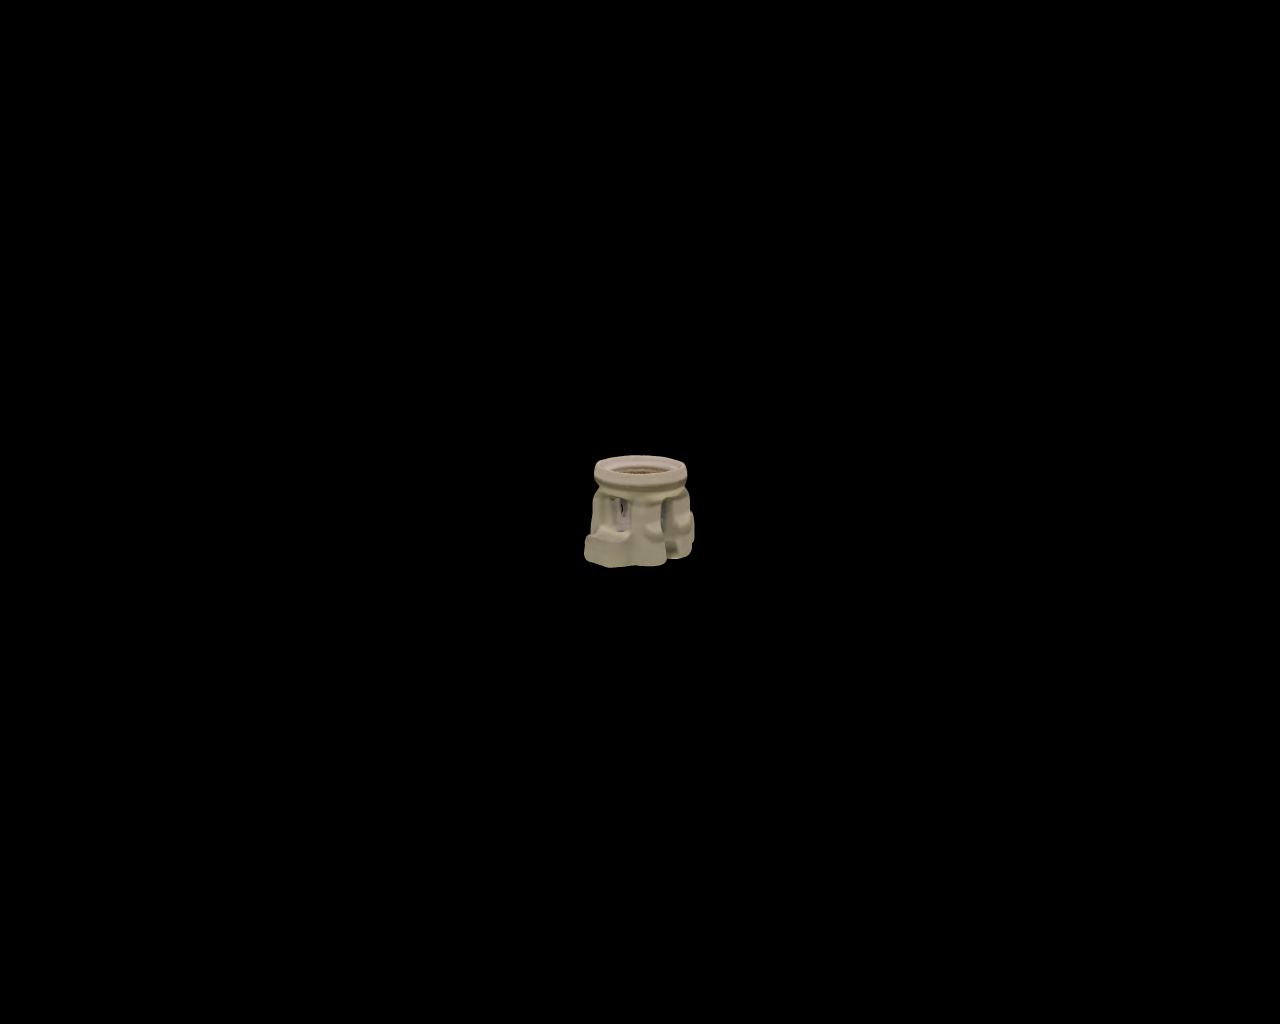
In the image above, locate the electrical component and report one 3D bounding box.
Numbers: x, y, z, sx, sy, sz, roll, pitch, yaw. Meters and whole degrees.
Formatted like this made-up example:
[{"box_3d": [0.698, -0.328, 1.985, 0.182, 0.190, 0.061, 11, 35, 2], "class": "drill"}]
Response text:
[{"box_3d": [0.001, -0.003, 0.650, 0.058, 0.057, 0.078, 14, 20, 42], "class": "electrical component"}]
